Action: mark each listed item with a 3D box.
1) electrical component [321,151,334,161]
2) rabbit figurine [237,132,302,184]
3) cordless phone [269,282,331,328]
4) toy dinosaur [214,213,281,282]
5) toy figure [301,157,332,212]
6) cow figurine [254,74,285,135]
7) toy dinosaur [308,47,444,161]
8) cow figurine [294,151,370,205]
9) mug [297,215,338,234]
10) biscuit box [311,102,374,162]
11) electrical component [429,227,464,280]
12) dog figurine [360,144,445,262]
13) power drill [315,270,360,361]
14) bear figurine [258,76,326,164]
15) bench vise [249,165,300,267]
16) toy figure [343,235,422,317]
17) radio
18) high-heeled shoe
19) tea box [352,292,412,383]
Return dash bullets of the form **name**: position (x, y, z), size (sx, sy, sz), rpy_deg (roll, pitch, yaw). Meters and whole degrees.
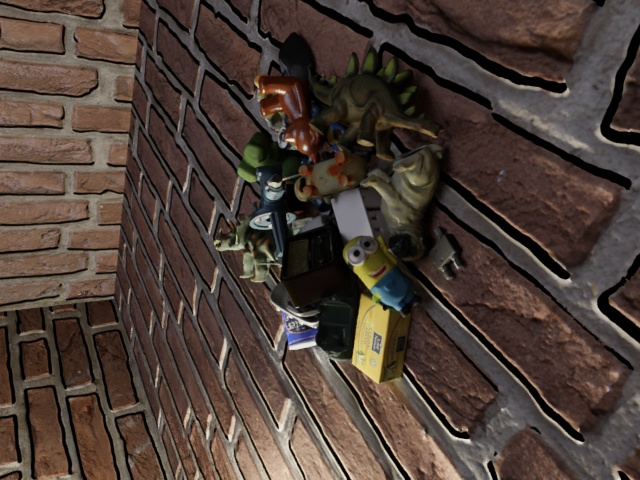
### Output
- **electrical component**: position (0.037, -0.175, 1.267), size (0.078, 0.045, 0.102), rpy_deg (-41, 58, 18)
- **rabbit figurine**: position (-0.111, -0.203, 1.414), size (0.121, 0.170, 0.159), rpy_deg (-61, 4, 38)
- **cordless phone**: position (-0.061, 0.144, 1.238), size (0.147, 0.184, 0.088), rpy_deg (28, 93, 20)
- **toy dinosaur**: position (-0.155, 0.018, 1.519), size (0.405, 0.131, 0.192), rpy_deg (4, 98, 54)
- **toy figure**: position (-0.009, -0.139, 1.325), size (0.064, 0.057, 0.154), rpy_deg (-29, 59, 14)
- **cow figurine**: position (-0.133, -0.375, 1.484), size (0.098, 0.068, 0.167), rpy_deg (79, 172, -64)
- **toy dinosaur**: position (0.077, -0.282, 1.088), size (0.472, 0.105, 0.198), rpy_deg (31, 89, 47)
- **cow figurine**: position (0.020, -0.128, 1.128), size (0.195, 0.127, 0.085), rpy_deg (-15, 83, 43)
- **mug**: position (-0.003, -0.004, 1.311), size (0.107, 0.081, 0.110), rpy_deg (-50, 45, 39)
- **biscuit box**: position (0.044, -0.247, 1.226), size (0.203, 0.063, 0.059), rpy_deg (50, 131, 43)
- **electrical component**: position (0.231, 0.023, 0.997), size (0.063, 0.021, 0.094), rpy_deg (-58, 47, 44)
- **dog figurine**: position (0.187, -0.067, 1.017), size (0.172, 0.121, 0.190), rpy_deg (-25, 101, 33)
- **power drill**: position (0.043, 0.156, 1.166), size (0.207, 0.086, 0.232), rpy_deg (-4, -80, -86)
- **bear figurine**: position (-0.063, -0.271, 1.222), size (0.120, 0.132, 0.196), rpy_deg (100, 161, -67)
- **bench vise**: position (-0.107, -0.056, 1.326), size (0.223, 0.129, 0.240), rpy_deg (139, 124, -59)
- **toy figure**: position (0.117, 0.070, 1.056), size (0.180, 0.082, 0.089), rpy_deg (48, 149, 5)
- **radio**: position (-0.010, 0.048, 1.165), size (0.230, 0.131, 0.073), rpy_deg (-94, -17, -66)
- **high-heeled shoe**: position (-0.061, -0.402, 1.398), size (0.145, 0.086, 0.249), rpy_deg (85, -174, -67)
- **tea box**: position (0.130, 0.202, 1.135), size (0.098, 0.068, 0.169), rpy_deg (25, 113, 54)
